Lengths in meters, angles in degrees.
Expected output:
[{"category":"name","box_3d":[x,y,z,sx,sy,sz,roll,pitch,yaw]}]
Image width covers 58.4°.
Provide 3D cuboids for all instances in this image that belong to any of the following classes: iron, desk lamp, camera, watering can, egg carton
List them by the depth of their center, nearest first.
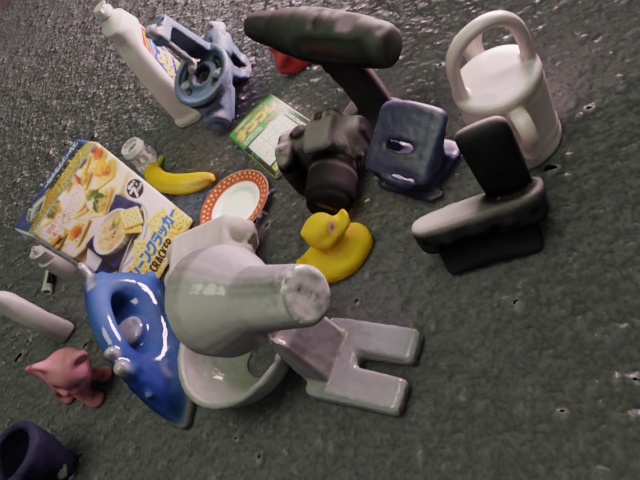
[{"category":"desk lamp","box_3d":[-0.028,0.087,0.602,0.202,0.214,0.118,1,61,35]},{"category":"watering can","box_3d":[0.197,-0.175,0.648,0.101,0.195,0.172,-44,46,0]},{"category":"iron","box_3d":[-0.255,0.133,0.773,0.118,0.142,0.257,-41,46,3]},{"category":"camera","box_3d":[0.000,-0.103,0.795,0.142,0.101,0.137,-10,55,29]},{"category":"egg carton","box_3d":[-0.157,0.028,0.830,0.150,0.070,0.107,-23,49,19]}]

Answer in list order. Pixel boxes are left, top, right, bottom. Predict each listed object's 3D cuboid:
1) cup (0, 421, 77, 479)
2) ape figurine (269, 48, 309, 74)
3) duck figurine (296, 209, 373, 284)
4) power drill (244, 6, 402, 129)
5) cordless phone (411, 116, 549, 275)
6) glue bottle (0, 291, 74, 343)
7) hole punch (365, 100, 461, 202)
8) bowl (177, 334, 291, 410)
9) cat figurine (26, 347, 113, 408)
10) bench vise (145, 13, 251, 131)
[{"category":"cup","box_3d":[-0.374,0.308,0.762,0.091,0.095,0.117,-39,46,5]},{"category":"ape figurine","box_3d":[-0.064,-0.342,1.012,0.075,0.092,0.078,7,64,37]},{"category":"duck figurine","box_3d":[0.007,0.003,0.727,0.104,0.086,0.077,-36,46,7]},{"category":"power drill","box_3d":[0.024,-0.235,0.796,0.228,0.209,0.076,12,67,39]},{"category":"cordless phone","box_3d":[0.153,-0.053,0.598,0.147,0.186,0.094,-22,50,20]},{"category":"glue bottle","box_3d":[-0.485,0.111,0.920,0.077,0.174,0.037,13,67,39]},{"category":"hole punch","box_3d":[0.115,-0.115,0.733,0.108,0.091,0.101,21,73,41]},{"category":"bowl","box_3d":[-0.089,0.134,0.707,0.167,0.075,0.167,-17,51,23]},{"category":"cat figurine","box_3d":[-0.367,0.192,0.823,0.127,0.118,0.067,-6,56,31]},{"category":"bench vise","box_3d":[-0.224,-0.328,1.021,0.121,0.220,0.207,-27,48,16]}]
